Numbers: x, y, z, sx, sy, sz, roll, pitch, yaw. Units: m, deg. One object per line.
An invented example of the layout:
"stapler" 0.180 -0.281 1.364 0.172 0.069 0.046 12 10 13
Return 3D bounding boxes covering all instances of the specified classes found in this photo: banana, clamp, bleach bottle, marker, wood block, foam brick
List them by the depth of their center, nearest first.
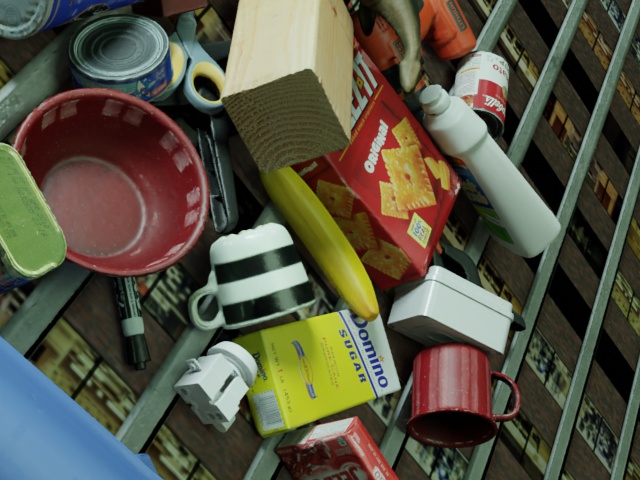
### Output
"marker" -0.157 0.047 0.872 0.020 0.020 0.121 -2 76 -49
"foam brick" -0.136 -0.241 0.943 0.051 0.053 0.078 -23 121 -36
"clamp" -0.104 -0.111 0.978 0.164 0.036 0.209 47 42 -13
"wood block" -0.025 -0.169 1.000 0.206 0.090 0.090 -86 154 -49
"banana" -0.005 -0.007 1.032 0.198 0.037 0.069 53 18 -5
"clamp" 0.160 0.078 1.205 0.171 0.039 0.120 48 48 -15
"bleach bottle" 0.183 -0.085 1.223 0.068 0.103 0.250 -44 126 -2

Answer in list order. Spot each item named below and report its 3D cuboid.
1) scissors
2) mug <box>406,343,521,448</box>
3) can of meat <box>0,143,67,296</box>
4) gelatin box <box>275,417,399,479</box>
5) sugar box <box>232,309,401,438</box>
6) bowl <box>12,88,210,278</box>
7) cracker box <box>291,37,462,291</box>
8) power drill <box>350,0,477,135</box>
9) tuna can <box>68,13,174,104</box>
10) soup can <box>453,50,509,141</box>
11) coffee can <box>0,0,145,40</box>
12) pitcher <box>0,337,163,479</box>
"scissors" -0.109 -0.183 0.981 0.096 0.016 0.201 30 44 -8
"mug" 0.148 0.160 1.103 0.093 0.117 0.081 83 10 -55
"can of meat" -0.236 -0.010 0.755 0.057 0.084 0.102 -38 104 -48
"gelatin box" 0.014 0.200 0.947 0.073 0.089 0.030 59 41 -13
"sugar box" 0.001 0.118 1.001 0.175 0.048 0.093 -10 82 -49
"bowl" -0.171 -0.037 0.844 0.161 0.055 0.162 14 61 -26
"cracker box" 0.050 -0.080 1.119 0.213 0.072 0.164 50 43 -21
"power drill" 0.121 -0.217 1.267 0.184 0.057 0.187 60 40 -16
"tuna can" -0.166 -0.150 0.891 0.034 0.086 0.086 92 13 -52
"soup can" 0.199 -0.178 1.332 0.068 0.069 0.102 37 49 -33
"coffee can" -0.207 -0.228 0.863 0.140 0.103 0.103 -35 101 -49
"pitcher" -0.216 0.144 0.681 0.145 0.149 0.242 -43 108 -6
